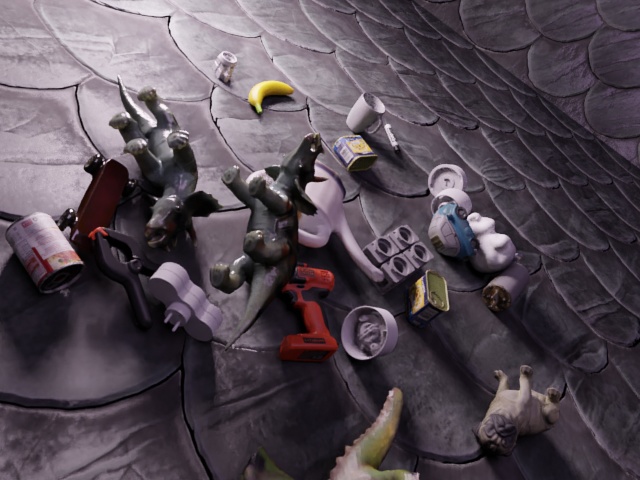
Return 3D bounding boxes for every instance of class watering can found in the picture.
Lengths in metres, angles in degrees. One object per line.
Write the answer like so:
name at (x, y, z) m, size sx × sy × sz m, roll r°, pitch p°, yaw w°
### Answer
watering can at (0.003, -0.056, 1.116) m, size 0.346 × 0.102 × 0.230 m, roll 32°, pitch 40°, yaw -7°

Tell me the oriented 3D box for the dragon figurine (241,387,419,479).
dragon figurine at (0.006, 0.365, 0.735) m, size 0.242 × 0.119 × 0.420 m, roll 23°, pitch 41°, yaw -9°

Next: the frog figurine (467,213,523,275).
frog figurine at (0.445, 0.007, 1.379) m, size 0.124 × 0.158 × 0.137 m, roll -39°, pitch 16°, yaw -22°
